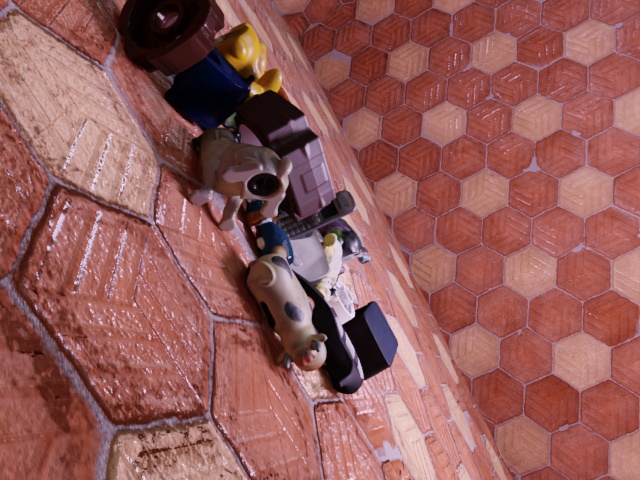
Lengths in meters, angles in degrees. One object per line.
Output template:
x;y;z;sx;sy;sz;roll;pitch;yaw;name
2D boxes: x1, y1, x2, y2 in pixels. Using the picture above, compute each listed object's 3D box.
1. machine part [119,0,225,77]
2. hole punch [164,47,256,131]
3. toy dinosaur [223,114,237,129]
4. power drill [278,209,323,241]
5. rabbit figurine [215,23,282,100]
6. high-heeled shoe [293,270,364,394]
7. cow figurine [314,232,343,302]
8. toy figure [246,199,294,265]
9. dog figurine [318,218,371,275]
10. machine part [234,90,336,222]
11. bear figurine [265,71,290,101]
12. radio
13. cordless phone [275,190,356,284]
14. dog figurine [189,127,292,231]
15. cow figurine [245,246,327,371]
-0.238;-0.350;0.867;0.056;0.179;0.179;41;24;-62;machine part
-0.195;-0.260;0.940;0.115;0.142;0.092;44;19;-19;hole punch
-0.153;-0.291;1.219;0.470;0.105;0.199;36;31;-39;toy dinosaur
-0.039;-0.041;1.211;0.231;0.086;0.207;50;25;-32;power drill
-0.135;-0.320;1.052;0.163;0.122;0.173;35;-29;49;rabbit figurine
0.007;0.160;0.956;0.145;0.086;0.248;14;53;-79;high-heeled shoe
0.006;0.074;1.087;0.098;0.068;0.167;51;44;-56;cow figurine
-0.098;-0.021;0.966;0.154;0.058;0.064;63;11;19;toy figure
0.026;-0.028;1.346;0.219;0.108;0.191;62;6;20;dog figurine
-0.067;-0.147;0.959;0.202;0.087;0.200;47;-18;45;machine part
-0.165;-0.388;1.335;0.195;0.120;0.132;41;28;-53;bear figurine
0.116;0.224;1.249;0.131;0.073;0.229;61;11;4;radio
-0.002;-0.003;1.013;0.146;0.184;0.088;66;9;21;cordless phone
-0.125;-0.133;0.862;0.121;0.172;0.191;63;15;-49;dog figurine
-0.048;0.112;0.824;0.194;0.085;0.127;63;7;-6;cow figurine
